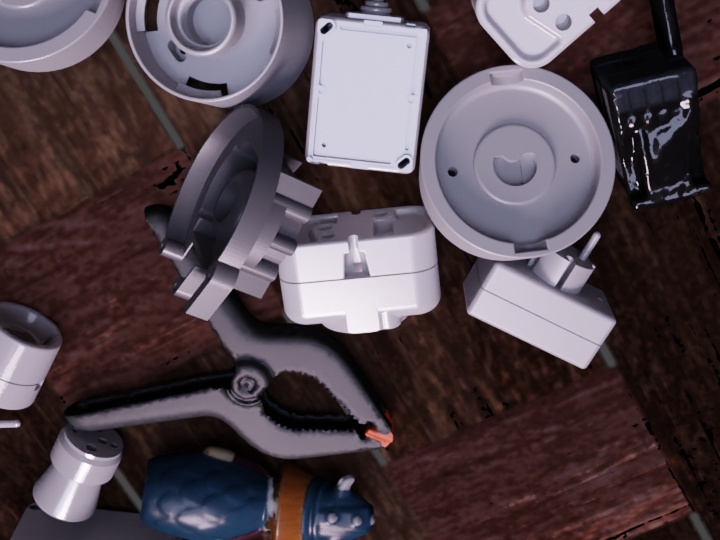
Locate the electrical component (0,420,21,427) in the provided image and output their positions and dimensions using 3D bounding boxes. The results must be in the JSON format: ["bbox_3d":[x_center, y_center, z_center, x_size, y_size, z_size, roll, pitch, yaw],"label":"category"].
[{"bbox_3d":[-0.264,0.094,0.707,0.079,0.044,0.077,-2,112,3],"label":"electrical component"}]

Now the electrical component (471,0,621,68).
[{"bbox_3d":[0.108,-0.161,0.583,0.095,0.059,0.054,-41,106,17],"label":"electrical component"}]

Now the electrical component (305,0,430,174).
[{"bbox_3d":[0.006,-0.108,0.610,0.062,0.061,0.096,6,106,2],"label":"electrical component"}]

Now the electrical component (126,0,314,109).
[{"bbox_3d":[-0.080,-0.140,0.609,0.099,0.064,0.099,2,101,10],"label":"electrical component"}]

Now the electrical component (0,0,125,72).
[{"bbox_3d":[-0.180,-0.160,0.587,0.108,0.060,0.108,0,89,-1],"label":"electrical component"}]

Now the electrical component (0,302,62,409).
[{"bbox_3d":[-0.223,0.053,0.685,0.055,0.055,0.047,31,106,-10],"label":"electrical component"}]

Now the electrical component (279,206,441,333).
[{"bbox_3d":[0.000,0.000,0.655,0.095,0.053,0.059,-5,112,4],"label":"electrical component"}]

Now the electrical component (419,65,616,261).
[{"bbox_3d":[0.085,-0.056,0.616,0.108,0.060,0.108,0,83,-4],"label":"electrical component"}]

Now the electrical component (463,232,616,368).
[{"bbox_3d":[0.118,0.004,0.656,0.083,0.047,0.075,26,111,-8],"label":"electrical component"}]

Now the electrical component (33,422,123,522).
[{"bbox_3d":[-0.188,0.133,0.721,0.045,0.045,0.055,26,110,-8],"label":"electrical component"}]

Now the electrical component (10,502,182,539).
[{"bbox_3d":[-0.183,0.207,0.733,0.113,0.078,0.057,7,115,-1],"label":"electrical component"}]
